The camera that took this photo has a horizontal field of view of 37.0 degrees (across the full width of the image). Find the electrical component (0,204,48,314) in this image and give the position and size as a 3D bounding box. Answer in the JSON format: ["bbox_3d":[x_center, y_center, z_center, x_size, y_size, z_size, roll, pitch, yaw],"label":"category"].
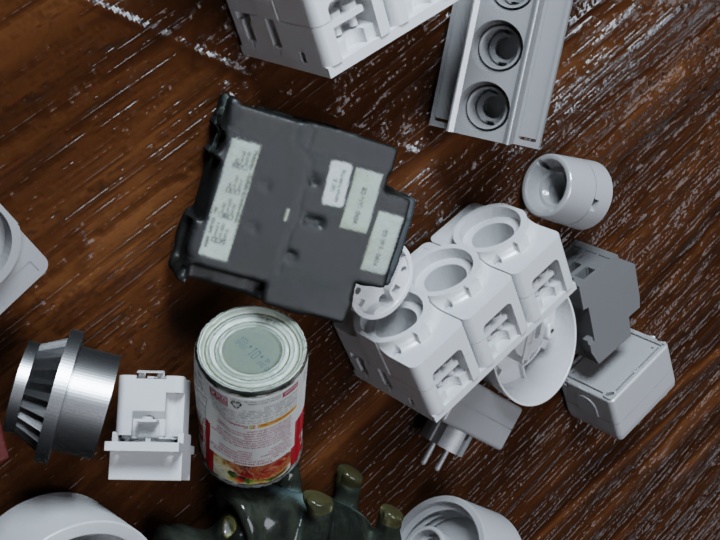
[{"bbox_3d":[-0.206,-0.020,0.534,0.050,0.056,0.089,-47,131,-16],"label":"electrical component"}]

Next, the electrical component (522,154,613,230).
[{"bbox_3d":[0.160,-0.062,0.835,0.047,0.055,0.055,9,101,-39],"label":"electrical component"}]

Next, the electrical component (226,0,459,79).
[{"bbox_3d":[0.004,-0.180,0.626,0.150,0.089,0.061,-36,127,-25],"label":"electrical component"}]

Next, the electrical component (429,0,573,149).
[{"bbox_3d":[0.101,-0.151,0.735,0.063,0.079,0.121,-23,126,-67],"label":"electrical component"}]

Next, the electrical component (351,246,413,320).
[{"bbox_3d":[0.000,0.000,0.726,0.055,0.047,0.055,-17,118,-35],"label":"electrical component"}]

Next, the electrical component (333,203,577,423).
[{"bbox_3d":[0.067,0.022,0.763,0.150,0.089,0.061,-40,129,-22],"label":"electrical component"}]

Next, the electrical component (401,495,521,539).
[{"bbox_3d":[0.067,0.229,0.839,0.060,0.108,0.108,36,82,-37],"label":"electrical component"}]

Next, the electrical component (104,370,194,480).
[{"bbox_3d":[-0.123,0.093,0.640,0.042,0.081,0.063,1,80,-3],"label":"electrical component"}]

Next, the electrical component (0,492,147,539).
[{"bbox_3d":[-0.181,0.184,0.635,0.108,0.060,0.108,-17,117,-35],"label":"electrical component"}]

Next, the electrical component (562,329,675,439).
[{"bbox_3d":[0.234,0.096,0.956,0.096,0.062,0.061,-40,129,-22],"label":"electrical component"}]

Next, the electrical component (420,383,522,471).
[{"bbox_3d":[0.072,0.120,0.836,0.083,0.047,0.075,32,86,-43],"label":"electrical component"}]

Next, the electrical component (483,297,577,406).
[{"bbox_3d":[0.123,0.048,0.839,0.099,0.064,0.099,-17,118,-35],"label":"electrical component"}]
